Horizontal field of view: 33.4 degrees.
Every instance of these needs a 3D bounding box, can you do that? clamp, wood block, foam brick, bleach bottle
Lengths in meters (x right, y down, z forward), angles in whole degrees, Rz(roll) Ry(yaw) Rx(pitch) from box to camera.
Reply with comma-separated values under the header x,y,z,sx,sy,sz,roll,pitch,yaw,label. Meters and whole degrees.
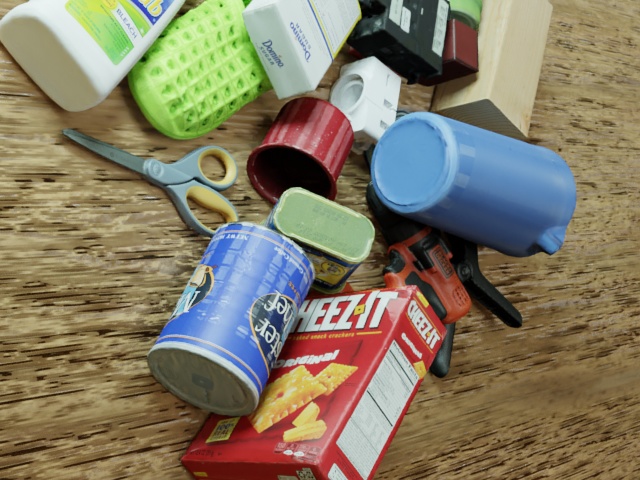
x,y,z,sx,sy,sz,roll,pitch,yaw,label
0.154,0.047,1.252,0.164,0.036,0.210,-34,105,-39,clamp
0.216,-0.227,1.334,0.090,0.090,0.206,37,57,-38,wood block
0.142,-0.220,1.259,0.052,0.078,0.051,14,71,-47,foam brick
-0.168,-0.226,0.928,0.102,0.068,0.250,52,46,-28,bleach bottle

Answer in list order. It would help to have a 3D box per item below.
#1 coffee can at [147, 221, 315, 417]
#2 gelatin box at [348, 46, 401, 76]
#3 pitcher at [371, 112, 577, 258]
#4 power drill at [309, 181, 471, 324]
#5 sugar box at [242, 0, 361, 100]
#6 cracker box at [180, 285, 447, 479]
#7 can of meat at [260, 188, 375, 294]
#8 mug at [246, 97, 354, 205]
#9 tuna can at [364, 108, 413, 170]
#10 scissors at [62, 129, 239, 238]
x,y,z,sx,sy,sz,roll,pitch,yaw,label
-0.076,0.069,0.942,0.102,0.103,0.140,48,50,-31,coffee can
0.070,-0.240,1.218,0.073,0.030,0.089,24,65,-43,gelatin box
0.160,-0.069,1.164,0.242,0.149,0.145,13,84,-49,pitcher
0.069,0.039,1.135,0.187,0.057,0.184,-37,97,-42,power drill
-0.014,-0.218,1.037,0.093,0.048,0.176,65,32,-26,sugar box
-0.004,0.139,0.964,0.072,0.164,0.213,56,47,-27,cracker box
-0.007,0.001,1.016,0.102,0.084,0.057,22,63,-8,can of meat
-0.014,-0.078,1.060,0.117,0.093,0.081,82,25,-47,mug
0.087,-0.103,1.208,0.085,0.034,0.086,12,74,-47,tuna can
-0.140,-0.075,0.964,0.201,0.016,0.096,41,53,-36,scissors
